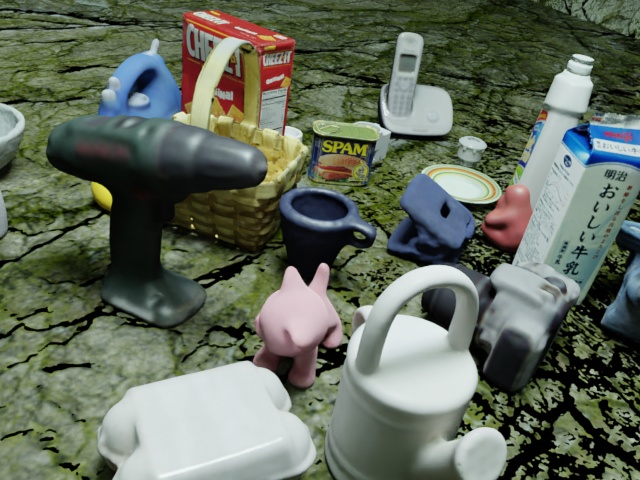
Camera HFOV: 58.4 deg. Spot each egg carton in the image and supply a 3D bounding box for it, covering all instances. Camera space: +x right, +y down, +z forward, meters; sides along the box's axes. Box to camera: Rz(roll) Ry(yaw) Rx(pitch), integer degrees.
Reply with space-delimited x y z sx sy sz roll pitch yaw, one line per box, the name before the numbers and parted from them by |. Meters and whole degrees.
egg carton | -0.085 0.153 0.431 0.151 0.069 0.107 -9 37 -27

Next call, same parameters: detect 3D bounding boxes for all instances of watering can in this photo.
watering can | 0.071 0.106 0.429 0.101 0.194 0.172 -23 44 -40

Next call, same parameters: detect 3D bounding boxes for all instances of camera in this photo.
camera | 0.190 0.064 0.613 0.136 0.101 0.143 28 37 26

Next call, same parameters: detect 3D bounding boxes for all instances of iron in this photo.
iron | -0.285 -0.206 0.864 0.118 0.141 0.258 10 33 1

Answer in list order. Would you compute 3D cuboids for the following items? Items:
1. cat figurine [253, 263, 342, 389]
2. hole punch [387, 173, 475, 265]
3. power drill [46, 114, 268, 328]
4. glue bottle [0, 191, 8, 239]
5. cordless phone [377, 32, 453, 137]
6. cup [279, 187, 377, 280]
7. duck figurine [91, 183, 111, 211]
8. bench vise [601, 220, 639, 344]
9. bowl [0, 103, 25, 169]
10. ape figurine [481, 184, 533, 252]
cat figurine | -0.018 0.070 0.531 0.067 0.118 0.128 19 34 14
hole punch | 0.153 -0.027 0.752 0.101 0.091 0.109 19 34 15
power drill | -0.157 -0.023 0.554 0.229 0.208 0.076 20 34 16
glue bottle | -0.387 -0.080 0.612 0.078 0.173 0.037 8 33 -2
cordless phone | 0.189 -0.290 1.080 0.148 0.185 0.094 0 34 -15
cup | 0.006 0.002 0.664 0.117 0.095 0.092 22 35 18
duck figurine | -0.242 -0.087 0.743 0.105 0.086 0.077 -9 37 -26
bench vise | 0.411 0.006 0.650 0.121 0.220 0.207 14 33 7
bowl | -0.472 -0.122 0.746 0.167 0.075 0.167 7 33 -4
ape figurine | 0.266 -0.036 0.795 0.078 0.092 0.076 -1 34 -17
